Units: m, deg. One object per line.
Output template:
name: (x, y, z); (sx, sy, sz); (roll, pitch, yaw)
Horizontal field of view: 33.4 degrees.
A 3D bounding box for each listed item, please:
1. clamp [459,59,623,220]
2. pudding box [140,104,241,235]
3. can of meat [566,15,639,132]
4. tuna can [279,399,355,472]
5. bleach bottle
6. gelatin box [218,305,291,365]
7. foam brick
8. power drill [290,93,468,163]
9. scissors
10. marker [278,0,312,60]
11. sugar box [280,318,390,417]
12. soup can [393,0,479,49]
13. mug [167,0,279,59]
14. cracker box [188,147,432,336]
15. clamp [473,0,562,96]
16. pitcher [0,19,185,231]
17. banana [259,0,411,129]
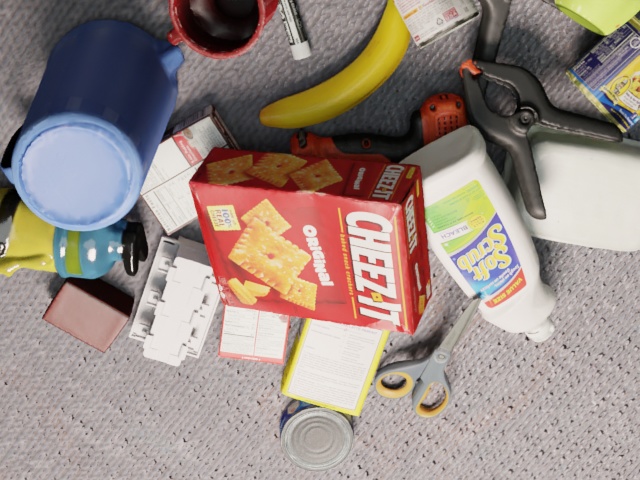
clamp: (0.210, -0.119, 1.045); (0.120, 0.039, 0.171); (-37, 91, -6)
pudding box: (-0.134, -0.071, 1.096); (0.113, 0.039, 0.090); (-29, 109, 10)
can of meat: (0.303, -0.163, 1.056); (0.084, 0.057, 0.102); (-44, 136, 15)
tuna can: (-0.004, 0.218, 1.207); (0.086, 0.034, 0.086); (-1, 109, -2)
bleach bottle: (0.175, 0.008, 1.075); (0.103, 0.068, 0.250); (-28, 120, 20)
gelatin box: (-0.069, 0.087, 1.159); (0.073, 0.030, 0.089); (7, 108, -4)
foam brick: (-0.245, 0.073, 1.136); (0.078, 0.053, 0.051); (31, 105, -11)
power drill: (0.066, -0.053, 1.102); (0.187, 0.057, 0.184); (-7, 112, -2)
scissors: (0.111, 0.123, 1.148); (0.096, 0.016, 0.202); (10, 133, 6)
marker: (-0.035, -0.238, 1.051); (0.020, 0.020, 0.121); (-17, 110, 4)
sugar box: (0.026, 0.097, 1.159); (0.093, 0.048, 0.176); (17, 105, -8)
soup can: (0.099, -0.243, 1.017); (0.068, 0.068, 0.102); (-29, 95, 8)
mug: (-0.096, -0.222, 1.015); (0.117, 0.081, 0.093); (-30, 105, 25)
cracker box: (-0.007, 0.001, 1.037); (0.214, 0.072, 0.164); (8, 132, 21)
clamp: (0.201, -0.252, 1.046); (0.164, 0.036, 0.210); (-18, 113, 3)
pitcher: (-0.213, -0.101, 0.974); (0.145, 0.243, 0.149); (16, 115, -10)
banana: (0.027, -0.169, 1.072); (0.198, 0.037, 0.070); (-45, 76, 10)
